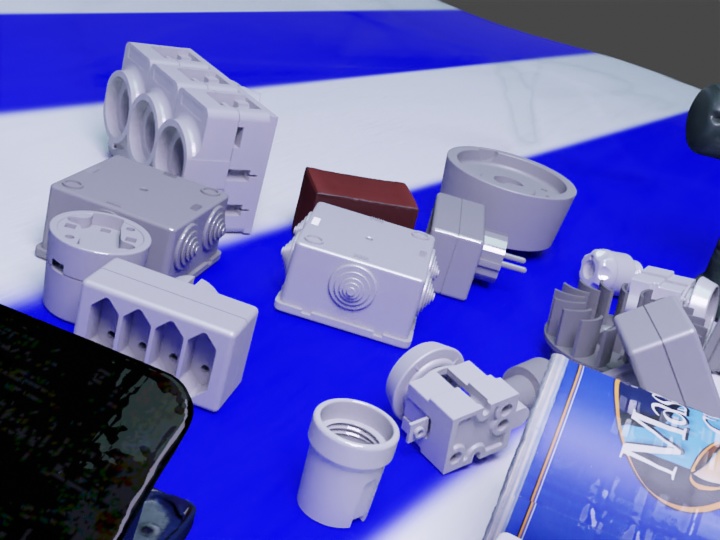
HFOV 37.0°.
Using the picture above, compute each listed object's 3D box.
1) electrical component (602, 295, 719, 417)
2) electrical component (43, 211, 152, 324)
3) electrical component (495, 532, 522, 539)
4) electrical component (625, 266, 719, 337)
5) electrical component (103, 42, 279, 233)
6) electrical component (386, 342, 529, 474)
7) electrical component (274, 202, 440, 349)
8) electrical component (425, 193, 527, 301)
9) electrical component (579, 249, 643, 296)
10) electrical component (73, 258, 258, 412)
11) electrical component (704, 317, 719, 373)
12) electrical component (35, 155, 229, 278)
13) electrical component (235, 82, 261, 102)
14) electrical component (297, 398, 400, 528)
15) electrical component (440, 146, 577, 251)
[{"bbox_3d":[0.162,0.071,0.617,0.076,0.083,0.047,-21,21,10],"label":"electrical component"},{"bbox_3d":[-0.148,0.000,0.598,0.055,0.047,0.055,14,23,-6],"label":"electrical component"},{"bbox_3d":[0.077,0.146,0.390,0.096,0.061,0.062,24,24,19],"label":"electrical component"},{"bbox_3d":[0.230,0.025,0.788,0.055,0.048,0.066,14,20,28],"label":"electrical component"},{"bbox_3d":[-0.130,-0.098,0.780,0.062,0.089,0.150,-1,28,-35],"label":"electrical component"},{"bbox_3d":[0.046,0.070,0.564,0.066,0.048,0.055,-16,39,-32],"label":"electrical component"},{"bbox_3d":[0.000,0.000,0.692,0.100,0.048,0.099,17,23,2],"label":"electrical component"},{"bbox_3d":[0.084,-0.013,0.779,0.076,0.047,0.083,16,23,1],"label":"electrical component"},{"bbox_3d":[0.204,0.004,0.837,0.061,0.035,0.035,8,24,-24],"label":"electrical component"},{"bbox_3d":[-0.096,0.026,0.570,0.083,0.047,0.075,19,23,7],"label":"electrical component"},{"bbox_3d":[0.298,0.019,0.767,0.056,0.108,0.109,28,25,19],"label":"electrical component"},{"bbox_3d":[-0.138,-0.029,0.669,0.100,0.048,0.099,20,23,10],"label":"electrical component"},{"bbox_3d":[-0.129,-0.151,0.960,0.077,0.044,0.079,13,23,-7],"label":"electrical component"},{"bbox_3d":[-0.007,0.088,0.488,0.040,0.046,0.040,14,23,-6],"label":"electrical component"},{"bbox_3d":[0.114,-0.052,0.873,0.108,0.060,0.108,13,23,-6],"label":"electrical component"}]
